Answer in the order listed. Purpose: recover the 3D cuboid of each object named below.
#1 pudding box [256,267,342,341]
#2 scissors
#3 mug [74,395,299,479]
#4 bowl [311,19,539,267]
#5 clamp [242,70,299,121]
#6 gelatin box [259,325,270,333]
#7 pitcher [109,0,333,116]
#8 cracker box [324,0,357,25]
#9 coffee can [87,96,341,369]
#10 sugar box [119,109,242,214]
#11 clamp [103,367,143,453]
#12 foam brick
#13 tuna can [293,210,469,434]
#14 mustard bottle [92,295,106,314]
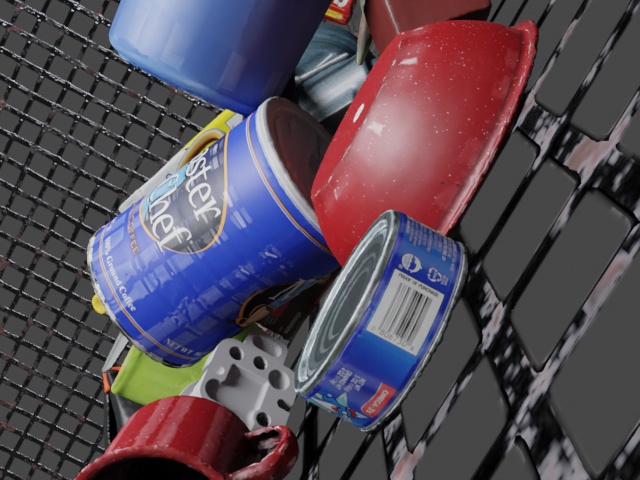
[{"bbox_3d":[-0.005,0.001,0.735,0.090,0.039,0.113,-54,13,35],"label":"pudding box"},{"bbox_3d":[-0.093,0.012,0.792,0.016,0.096,0.201,40,-117,-58],"label":"scissors"},{"bbox_3d":[-0.063,0.124,0.534,0.117,0.093,0.081,-29,10,12],"label":"mug"},{"bbox_3d":[0.041,-0.048,0.523,0.162,0.055,0.162,-60,8,13],"label":"bowl"},{"bbox_3d":[-0.036,-0.094,0.742,0.165,0.036,0.210,120,152,-68],"label":"clamp"},{"bbox_3d":[-0.028,0.024,0.845,0.073,0.030,0.089,-66,7,-29],"label":"gelatin box"},{"bbox_3d":[-0.022,-0.196,0.612,0.243,0.145,0.149,-64,-3,9],"label":"pitcher"},{"bbox_3d":[0.026,-0.295,0.899,0.164,0.072,0.214,-105,35,-75],"label":"cracker box"},{"bbox_3d":[-0.051,-0.003,0.627,0.140,0.102,0.102,-34,18,22],"label":"coffee can"},{"bbox_3d":[-0.107,-0.079,1.008,0.176,0.048,0.093,-42,7,-22],"label":"sugar box"},{"bbox_3d":[-0.139,0.180,0.784,0.120,0.039,0.171,-54,39,45],"label":"clamp"},{"bbox_3d":[0.057,-0.126,0.582,0.053,0.051,0.078,-19,-12,-2],"label":"foam brick"},{"bbox_3d":[0.023,0.031,0.428,0.086,0.033,0.086,-60,7,12],"label":"tuna can"},{"bbox_3d":[-0.145,0.030,1.014,0.191,0.058,0.096,-30,-24,-54],"label":"mustard bottle"}]
